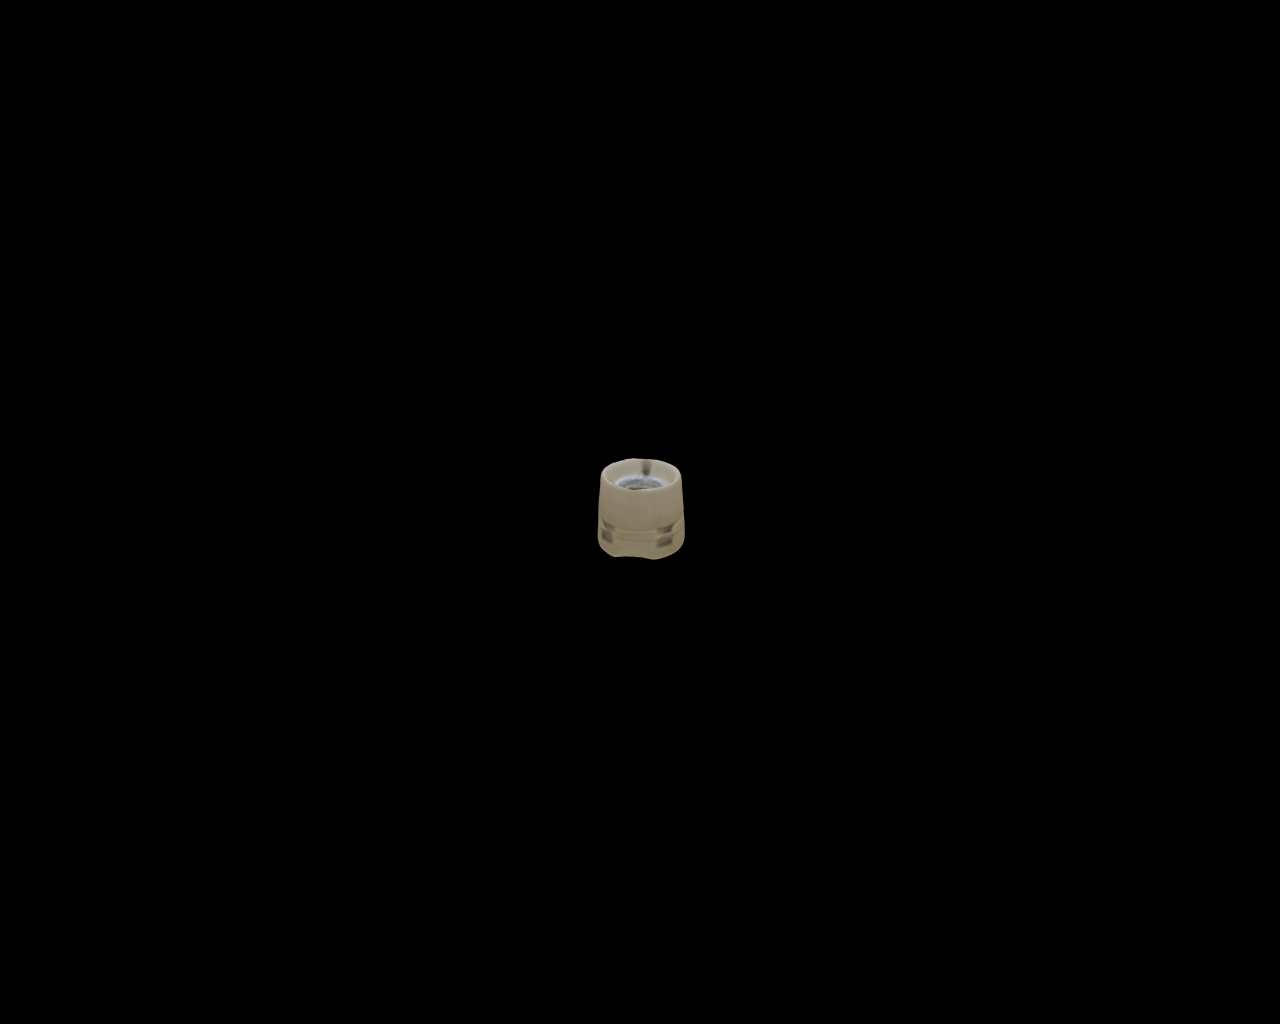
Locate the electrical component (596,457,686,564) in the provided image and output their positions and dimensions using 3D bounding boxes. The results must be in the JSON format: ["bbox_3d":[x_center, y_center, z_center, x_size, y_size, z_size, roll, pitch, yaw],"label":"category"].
[{"bbox_3d":[0.001,-0.003,0.650,0.055,0.047,0.055,0,27,0],"label":"electrical component"}]
